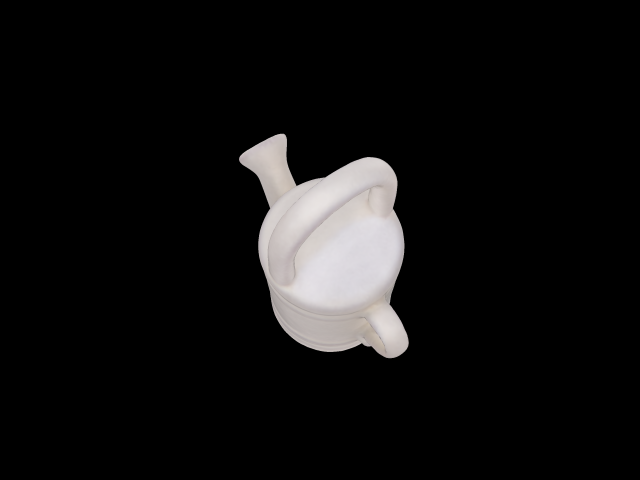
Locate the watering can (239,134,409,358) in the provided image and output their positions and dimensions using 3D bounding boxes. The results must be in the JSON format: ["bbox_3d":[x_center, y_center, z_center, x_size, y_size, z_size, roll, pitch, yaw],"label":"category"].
[{"bbox_3d":[0.002,0.003,0.399,0.172,0.194,0.101,32,70,13],"label":"watering can"}]
